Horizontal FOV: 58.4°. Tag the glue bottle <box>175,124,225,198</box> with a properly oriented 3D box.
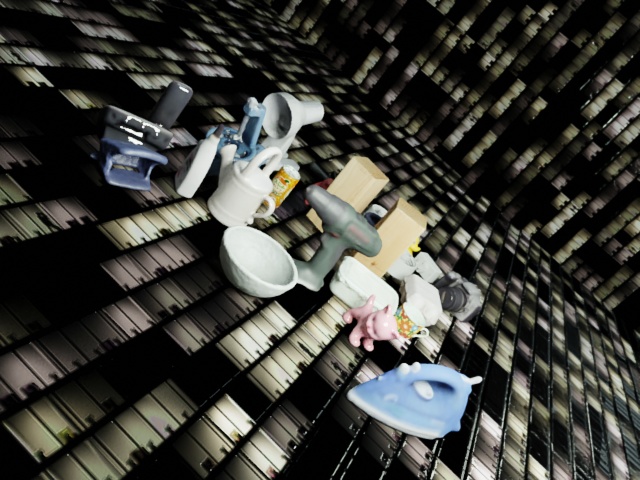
[{"bbox_3d":[-0.246,-0.173,1.192,0.037,0.173,0.078,22,30,-35],"label":"glue bottle"}]

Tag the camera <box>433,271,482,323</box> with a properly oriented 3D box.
[{"bbox_3d":[0.383,0.152,1.635,0.137,0.100,0.143,13,36,-46],"label":"camera"}]

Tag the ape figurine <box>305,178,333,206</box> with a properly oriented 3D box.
[{"bbox_3d":[0.006,-0.134,1.587,0.078,0.092,0.076,38,24,-5],"label":"ape figurine"}]

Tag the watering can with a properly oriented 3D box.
[{"bbox_3d":[-0.156,-0.130,1.223,0.173,0.194,0.101,38,24,-5],"label":"watering can"}]

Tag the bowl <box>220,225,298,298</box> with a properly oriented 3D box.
[{"bbox_3d":[-0.129,0.054,1.097,0.168,0.074,0.167,32,25,-17],"label":"bowl"}]

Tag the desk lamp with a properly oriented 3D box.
[{"bbox_3d":[-0.092,-0.304,1.586,0.117,0.213,0.204,49,26,19],"label":"desk lamp"}]

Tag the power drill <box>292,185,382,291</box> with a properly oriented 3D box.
[{"bbox_3d":[0.011,0.004,1.219,0.230,0.208,0.075,25,28,-31],"label":"power drill"}]

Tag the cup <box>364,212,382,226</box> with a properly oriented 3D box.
[{"bbox_3d":[0.139,-0.019,1.580,0.091,0.095,0.118,41,24,1],"label":"cup"}]

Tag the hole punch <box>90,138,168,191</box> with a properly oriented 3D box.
[{"bbox_3d":[-0.365,-0.160,1.099,0.109,0.091,0.101,7,40,-50],"label":"hole punch"}]

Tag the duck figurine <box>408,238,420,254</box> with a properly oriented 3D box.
[{"bbox_3d":[0.253,0.010,1.705,0.104,0.086,0.078,49,26,19],"label":"duck figurine"}]

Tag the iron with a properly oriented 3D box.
[{"bbox_3d":[0.187,0.281,1.084,0.259,0.141,0.118,23,29,-33],"label":"iron"}]

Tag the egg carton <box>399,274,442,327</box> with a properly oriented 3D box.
[{"bbox_3d":[0.258,0.157,1.485,0.107,0.069,0.150,34,25,-14],"label":"egg carton"}]

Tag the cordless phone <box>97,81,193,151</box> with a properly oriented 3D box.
[{"bbox_3d":[-0.358,-0.267,1.177,0.148,0.185,0.094,20,31,-37],"label":"cordless phone"}]

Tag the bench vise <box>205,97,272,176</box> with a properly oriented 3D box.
[{"bbox_3d":[-0.181,-0.240,1.343,0.121,0.219,0.208,43,24,7],"label":"bench vise"}]

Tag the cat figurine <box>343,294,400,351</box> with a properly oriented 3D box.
[{"bbox_3d":[0.115,0.169,1.199,0.067,0.117,0.127,25,28,-30],"label":"cat figurine"}]
